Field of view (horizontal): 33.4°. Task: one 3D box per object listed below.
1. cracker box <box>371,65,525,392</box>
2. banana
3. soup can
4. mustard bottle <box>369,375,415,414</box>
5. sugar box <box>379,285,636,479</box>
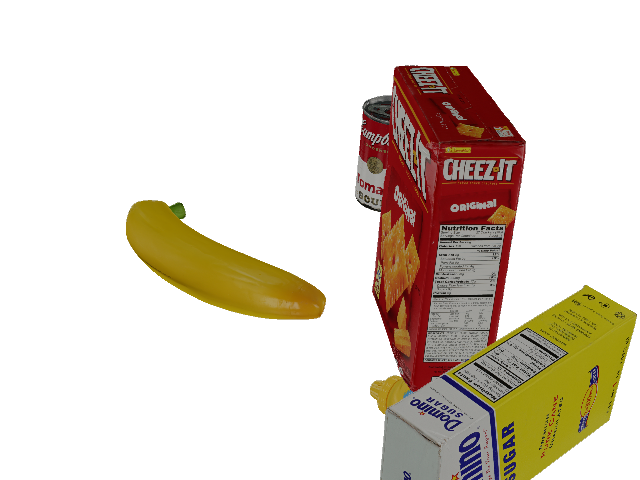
[{"bbox_3d":[0.092,-0.011,0.843,0.072,0.214,0.164,-1,28,-8],"label":"cracker box"},{"bbox_3d":[-0.076,0.007,0.685,0.069,0.037,0.198,-15,29,-30],"label":"banana"},{"bbox_3d":[0.072,-0.088,1.087,0.068,0.102,0.068,4,31,-2],"label":"soup can"},{"bbox_3d":[0.123,0.171,1.028,0.096,0.058,0.192,-18,25,-42],"label":"mustard bottle"},{"bbox_3d":[0.111,0.103,0.626,0.175,0.093,0.048,-28,45,-35],"label":"sugar box"}]
